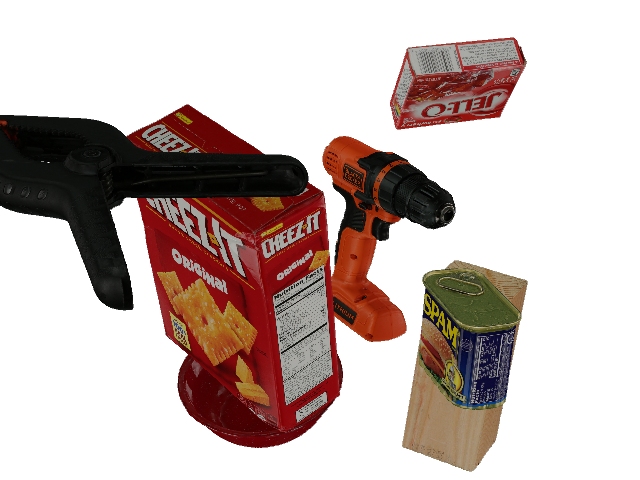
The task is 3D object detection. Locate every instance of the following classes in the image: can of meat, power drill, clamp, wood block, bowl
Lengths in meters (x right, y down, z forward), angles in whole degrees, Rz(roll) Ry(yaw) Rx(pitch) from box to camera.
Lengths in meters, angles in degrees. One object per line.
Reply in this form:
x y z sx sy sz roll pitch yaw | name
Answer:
0.123 0.083 0.906 0.057 0.084 0.102 -6 27 -17 | can of meat
0.061 0.004 1.079 0.057 0.188 0.185 -8 27 -32 | power drill
-0.123 -0.038 0.638 0.210 0.036 0.164 26 39 34 | clamp
0.162 0.140 1.205 0.090 0.206 0.090 16 22 23 | wood block
-0.057 0.151 1.051 0.162 0.055 0.162 -3 37 2 | bowl

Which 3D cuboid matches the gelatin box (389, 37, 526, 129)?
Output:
0.103 -0.119 0.814 0.089 0.030 0.073 -7 -24 -11 | gelatin box

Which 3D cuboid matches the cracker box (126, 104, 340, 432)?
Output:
-0.068 0.025 0.833 0.072 0.214 0.164 -33 48 -28 | cracker box
